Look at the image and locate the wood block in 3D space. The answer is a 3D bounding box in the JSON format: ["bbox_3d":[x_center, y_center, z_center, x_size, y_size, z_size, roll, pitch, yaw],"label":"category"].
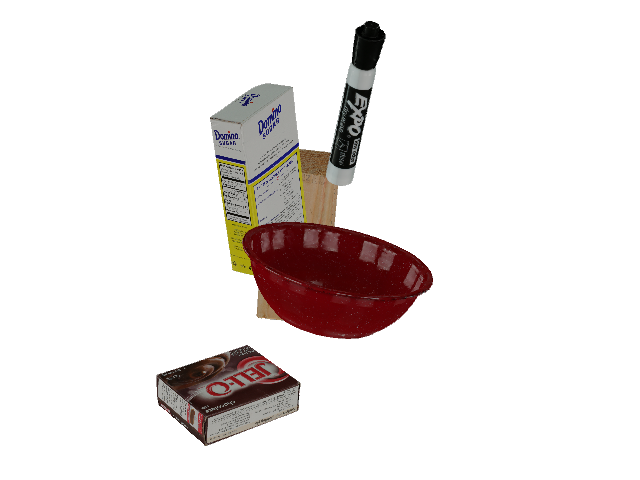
[{"bbox_3d":[-0.029,-0.007,1.381,0.090,0.206,0.090,6,24,2],"label":"wood block"}]

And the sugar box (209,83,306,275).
[{"bbox_3d":[-0.060,-0.061,1.076,0.048,0.176,0.093,12,35,30],"label":"sugar box"}]

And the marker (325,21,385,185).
[{"bbox_3d":[0.022,-0.086,0.682,0.020,0.121,0.020,6,43,-6],"label":"marker"}]

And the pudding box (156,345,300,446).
[{"bbox_3d":[-0.090,0.149,1.041,0.113,0.039,0.090,-18,30,-35],"label":"pudding box"}]

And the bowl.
[{"bbox_3d":[0.010,0.038,0.889,0.162,0.055,0.162,10,18,-4],"label":"bowl"}]
